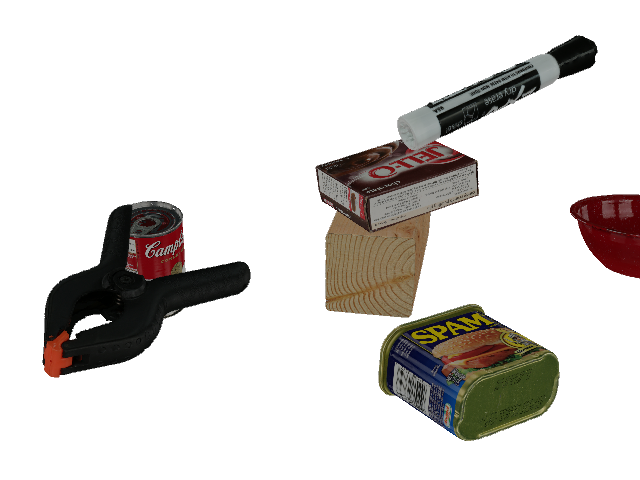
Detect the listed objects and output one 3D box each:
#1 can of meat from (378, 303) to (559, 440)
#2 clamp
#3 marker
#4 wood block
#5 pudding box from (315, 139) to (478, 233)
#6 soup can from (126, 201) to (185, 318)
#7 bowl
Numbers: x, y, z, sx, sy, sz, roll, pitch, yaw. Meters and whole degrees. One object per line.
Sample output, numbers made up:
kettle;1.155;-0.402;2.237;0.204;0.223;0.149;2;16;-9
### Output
can of meat;0.107;0.094;0.760;0.101;0.057;0.084;-13;27;-33
clamp;-0.144;0.032;0.757;0.120;0.039;0.171;27;36;25
marker;0.096;-0.080;0.562;0.121;0.020;0.020;-26;8;-17
wood block;0.067;-0.006;1.155;0.091;0.090;0.206;4;25;9
pudding box;0.066;-0.051;0.919;0.113;0.039;0.090;-21;28;-21
soup can;-0.171;0.021;1.079;0.068;0.102;0.068;0;31;0
bowl;0.328;-0.001;1.058;0.162;0.055;0.162;1;17;0
